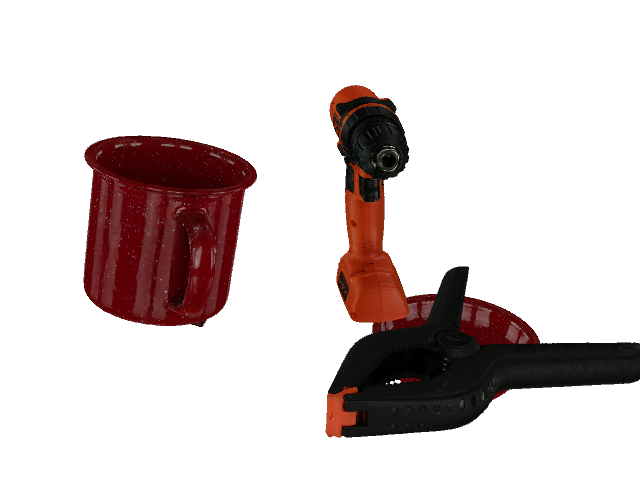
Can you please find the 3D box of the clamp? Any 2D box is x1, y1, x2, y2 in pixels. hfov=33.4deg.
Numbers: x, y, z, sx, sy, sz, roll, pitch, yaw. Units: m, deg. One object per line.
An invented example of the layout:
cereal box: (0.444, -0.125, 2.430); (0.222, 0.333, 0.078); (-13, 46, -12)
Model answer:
clamp: (0.079, 0.071, 0.676); (0.209, 0.036, 0.165); (-14, 27, -32)

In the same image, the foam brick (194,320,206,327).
foam brick: (-0.142, 0.042, 1.056); (0.078, 0.051, 0.053); (18, 34, 6)

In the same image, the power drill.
power drill: (0.045, -0.029, 0.913); (0.057, 0.188, 0.184); (-3, 21, -4)

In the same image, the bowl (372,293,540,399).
bowl: (0.129, 0.113, 1.033); (0.162, 0.055, 0.162); (3, 26, -2)

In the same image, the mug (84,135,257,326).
mug: (-0.081, -0.001, 0.578); (0.093, 0.081, 0.117); (-1, 23, -28)
